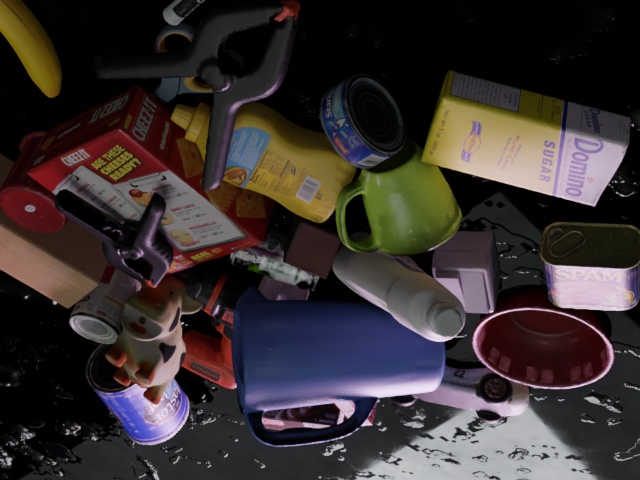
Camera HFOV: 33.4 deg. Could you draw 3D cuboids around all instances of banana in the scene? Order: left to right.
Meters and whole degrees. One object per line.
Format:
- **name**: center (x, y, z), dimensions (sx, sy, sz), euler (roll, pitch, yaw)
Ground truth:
- **banana**: center (-0.313, -0.218, 1.055), dimensions (0.070, 0.037, 0.197), euler (-2, 141, 46)

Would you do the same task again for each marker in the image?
- **marker**: center (-0.102, -0.232, 0.967), dimensions (0.020, 0.020, 0.121), euler (37, 139, -25)

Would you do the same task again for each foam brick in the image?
- **foam brick**: center (-0.008, 0.001, 1.168), dimensions (0.053, 0.078, 0.051), euler (21, 103, -4)

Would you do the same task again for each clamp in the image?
- **clamp**: center (-0.215, -0.004, 1.155), dimensions (0.120, 0.039, 0.171), euler (12, 147, 9)
- **clamp**: center (-0.092, -0.149, 1.012), dimensions (0.210, 0.036, 0.164), euler (-29, 108, 27)

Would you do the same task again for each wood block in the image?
- **wood block**: center (-0.356, -0.016, 1.281), dimensions (0.206, 0.090, 0.090), euler (34, 140, -22)

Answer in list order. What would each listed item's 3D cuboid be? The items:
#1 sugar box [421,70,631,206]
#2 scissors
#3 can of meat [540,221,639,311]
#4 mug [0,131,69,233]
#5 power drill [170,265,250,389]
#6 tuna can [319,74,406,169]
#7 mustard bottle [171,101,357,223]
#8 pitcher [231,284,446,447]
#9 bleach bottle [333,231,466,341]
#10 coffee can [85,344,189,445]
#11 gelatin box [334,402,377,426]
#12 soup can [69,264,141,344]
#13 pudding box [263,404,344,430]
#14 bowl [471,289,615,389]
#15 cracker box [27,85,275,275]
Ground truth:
- **sugar box**: center (0.192, -0.094, 1.007), dimensions (0.176, 0.048, 0.093), euler (16, 143, 3)
- **scissors**: center (-0.167, -0.163, 1.081), dimensions (0.202, 0.016, 0.096), euler (-14, 135, 34)
- **can of meat**: center (0.286, 0.029, 1.120), dimensions (0.102, 0.057, 0.084), euler (3, 144, 19)
- **mug**: center (-0.301, -0.058, 1.213), dimensions (0.117, 0.081, 0.093), euler (23, 143, -8)
- **power drill**: center (-0.137, 0.111, 1.384), dimensions (0.184, 0.057, 0.188), euler (27, 144, -1)
- **tuna can**: center (0.042, -0.113, 1.008), dimensions (0.086, 0.086, 0.034), euler (39, 136, -26)
- **mustard bottle**: center (-0.062, -0.092, 1.096), dimensions (0.191, 0.058, 0.096), euler (24, 134, -9)
- **pitcher**: center (0.019, 0.141, 1.248), dimensions (0.242, 0.145, 0.149), euler (-2, 125, -9)
- **bleach bottle**: center (0.092, 0.056, 1.100), dimensions (0.102, 0.068, 0.251), euler (32, -178, -19)
- **coffee can**: center (-0.259, 0.213, 1.525), dimensions (0.103, 0.102, 0.140), euler (0, 140, 21)
- **gelatin box**: center (0.045, 0.191, 1.404), dimensions (0.030, 0.073, 0.089), euler (-12, 133, 31)
- **soup can**: center (-0.266, 0.071, 1.344), dimensions (0.068, 0.102, 0.068), euler (13, 146, 9)
- **pudding box**: center (-0.019, 0.215, 1.446), dimensions (0.113, 0.090, 0.039), euler (6, 143, 13)
- **bowl**: center (0.258, 0.105, 1.227), dimensions (0.162, 0.055, 0.162), euler (11, 142, 8)
- **cracker box**: center (-0.181, -0.059, 1.164), dimensions (0.164, 0.072, 0.213), euler (-17, 135, 39)
